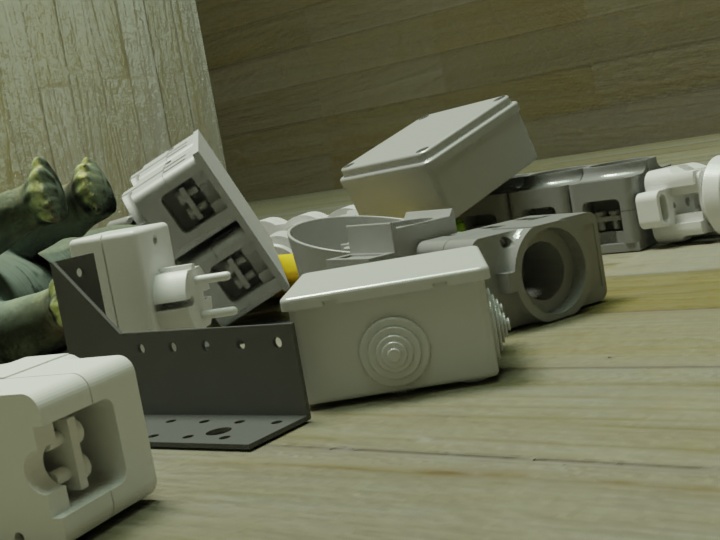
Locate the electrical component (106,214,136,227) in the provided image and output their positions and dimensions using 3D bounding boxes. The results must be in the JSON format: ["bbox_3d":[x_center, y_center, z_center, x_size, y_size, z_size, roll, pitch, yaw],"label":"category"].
[{"bbox_3d":[-0.170,-0.014,0.897,0.062,0.096,0.061,-14,4,-32],"label":"electrical component"}]

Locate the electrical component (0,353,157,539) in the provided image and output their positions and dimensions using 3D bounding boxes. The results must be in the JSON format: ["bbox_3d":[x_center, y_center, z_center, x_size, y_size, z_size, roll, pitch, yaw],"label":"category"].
[{"bbox_3d":[-0.120,0.060,0.364,0.089,0.050,0.056,-7,7,26],"label":"electrical component"}]

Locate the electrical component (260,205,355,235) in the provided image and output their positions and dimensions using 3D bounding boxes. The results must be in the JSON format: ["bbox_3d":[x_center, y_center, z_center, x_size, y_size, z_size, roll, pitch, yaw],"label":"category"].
[{"bbox_3d":[-0.053,-0.028,1.039,0.138,0.052,0.074,-8,7,16],"label":"electrical component"}]

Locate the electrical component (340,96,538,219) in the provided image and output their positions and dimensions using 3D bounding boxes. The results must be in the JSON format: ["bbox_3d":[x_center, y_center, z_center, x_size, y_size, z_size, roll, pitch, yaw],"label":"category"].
[{"bbox_3d":[0.060,-0.080,0.826,0.109,0.056,0.109,-36,18,-32],"label":"electrical component"}]

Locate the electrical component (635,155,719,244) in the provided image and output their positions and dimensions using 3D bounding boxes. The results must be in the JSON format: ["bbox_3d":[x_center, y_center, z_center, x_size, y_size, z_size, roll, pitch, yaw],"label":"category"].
[{"bbox_3d":[0.242,-0.050,0.761,0.078,0.058,0.057,-15,5,-41],"label":"electrical component"}]

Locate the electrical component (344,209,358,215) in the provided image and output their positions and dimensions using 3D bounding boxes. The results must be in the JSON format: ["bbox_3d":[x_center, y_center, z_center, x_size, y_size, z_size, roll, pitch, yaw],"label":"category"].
[{"bbox_3d":[-0.011,-0.022,0.925,0.074,0.052,0.138,-9,6,8],"label":"electrical component"}]

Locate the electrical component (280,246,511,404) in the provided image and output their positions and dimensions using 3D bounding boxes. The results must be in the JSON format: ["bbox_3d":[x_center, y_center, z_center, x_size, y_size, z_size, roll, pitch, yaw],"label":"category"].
[{"bbox_3d":[0.016,0.024,0.487,0.100,0.048,0.099,-9,6,4],"label":"electrical component"}]

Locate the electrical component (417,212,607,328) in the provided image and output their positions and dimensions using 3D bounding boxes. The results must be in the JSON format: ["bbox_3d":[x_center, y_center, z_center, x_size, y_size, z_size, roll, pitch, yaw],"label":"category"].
[{"bbox_3d":[0.085,0.000,0.579,0.089,0.050,0.056,-14,7,-33],"label":"electrical component"}]

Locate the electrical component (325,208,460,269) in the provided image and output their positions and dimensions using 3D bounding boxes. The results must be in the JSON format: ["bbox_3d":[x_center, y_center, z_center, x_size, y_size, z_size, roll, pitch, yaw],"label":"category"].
[{"bbox_3d":[0.027,0.001,0.602,0.081,0.063,0.042,-14,7,-34],"label":"electrical component"}]

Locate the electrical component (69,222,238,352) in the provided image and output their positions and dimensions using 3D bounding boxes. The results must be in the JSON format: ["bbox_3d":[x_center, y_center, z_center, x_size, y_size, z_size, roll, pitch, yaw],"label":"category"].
[{"bbox_3d":[-0.102,0.017,0.568,0.076,0.083,0.047,-8,6,12],"label":"electrical component"}]

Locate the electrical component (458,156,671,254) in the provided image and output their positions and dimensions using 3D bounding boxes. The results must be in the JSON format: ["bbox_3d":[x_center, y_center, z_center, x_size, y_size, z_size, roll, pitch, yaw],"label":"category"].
[{"bbox_3d":[0.159,-0.047,0.837,0.150,0.061,0.089,-5,8,36],"label":"electrical component"}]

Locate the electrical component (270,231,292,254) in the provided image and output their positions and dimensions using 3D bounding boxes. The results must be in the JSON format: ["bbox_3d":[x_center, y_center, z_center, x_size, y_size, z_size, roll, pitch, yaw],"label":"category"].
[{"bbox_3d":[-0.071,-0.009,0.943,0.043,0.043,0.081,-9,7,4],"label":"electrical component"}]

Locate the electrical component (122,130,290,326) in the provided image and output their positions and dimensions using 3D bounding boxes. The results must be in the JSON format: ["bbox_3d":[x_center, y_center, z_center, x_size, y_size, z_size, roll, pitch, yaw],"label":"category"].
[{"bbox_3d":[-0.111,-0.033,0.770,0.060,0.105,0.186,-33,14,-1],"label":"electrical component"}]

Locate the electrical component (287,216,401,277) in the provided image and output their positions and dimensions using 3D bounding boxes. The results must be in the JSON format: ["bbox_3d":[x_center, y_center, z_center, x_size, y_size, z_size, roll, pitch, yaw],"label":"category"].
[{"bbox_3d":[0.008,-0.004,0.677,0.099,0.064,0.099,-10,6,1],"label":"electrical component"}]
